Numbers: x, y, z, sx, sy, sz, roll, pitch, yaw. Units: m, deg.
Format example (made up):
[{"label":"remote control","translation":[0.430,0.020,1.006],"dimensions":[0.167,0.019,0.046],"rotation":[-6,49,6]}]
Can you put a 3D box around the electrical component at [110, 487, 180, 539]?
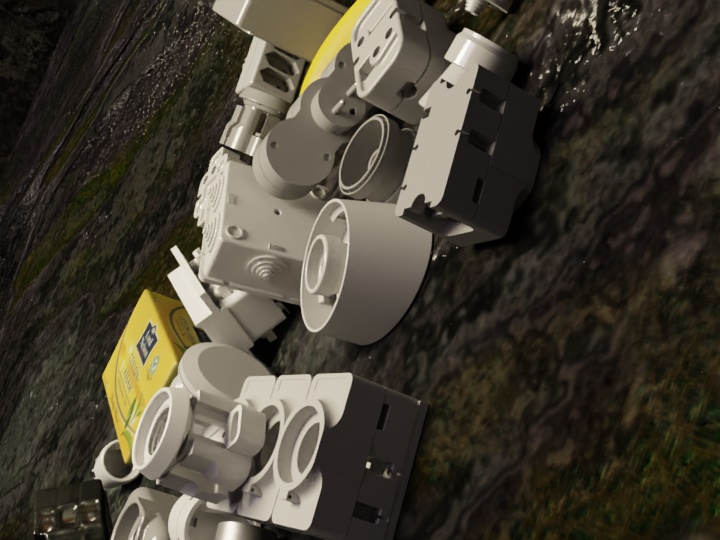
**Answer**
[{"label":"electrical component","translation":[-0.150,0.205,0.806],"dimensions":[0.053,0.059,0.095],"rotation":[-65,26,3]}]

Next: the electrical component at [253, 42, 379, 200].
[{"label":"electrical component","translation":[-0.019,-0.116,0.789],"dimensions":[0.138,0.052,0.074],"rotation":[-53,8,-24]}]

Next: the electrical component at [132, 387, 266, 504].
[{"label":"electrical component","translation":[-0.102,0.105,0.656],"dimensions":[0.078,0.057,0.058],"rotation":[-43,34,40]}]

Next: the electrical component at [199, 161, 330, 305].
[{"label":"electrical component","translation":[-0.069,-0.029,0.809],"dimensions":[0.048,0.100,0.099],"rotation":[121,157,-44]}]

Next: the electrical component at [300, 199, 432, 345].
[{"label":"electrical component","translation":[0.000,0.000,0.718],"dimensions":[0.099,0.064,0.099],"rotation":[-170,90,-70]}]

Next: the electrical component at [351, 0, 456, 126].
[{"label":"electrical component","translation":[0.034,-0.150,0.757],"dimensions":[0.053,0.059,0.095],"rotation":[-48,31,33]}]

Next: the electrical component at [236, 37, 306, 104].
[{"label":"electrical component","translation":[-0.090,-0.199,1.049],"dimensions":[0.076,0.047,0.083],"rotation":[-12,58,59]}]

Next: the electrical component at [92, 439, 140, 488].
[{"label":"electrical component","translation":[-0.226,0.181,0.997],"dimensions":[0.046,0.040,0.040],"rotation":[-38,37,55]}]

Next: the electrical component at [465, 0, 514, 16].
[{"label":"electrical component","translation":[0.093,-0.207,0.713],"dimensions":[0.081,0.043,0.043],"rotation":[-62,26,8]}]

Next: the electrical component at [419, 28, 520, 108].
[{"label":"electrical component","translation":[0.070,-0.118,0.680],"dimensions":[0.055,0.045,0.045],"rotation":[-60,26,11]}]

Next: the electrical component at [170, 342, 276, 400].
[{"label":"electrical component","translation":[-0.100,0.094,0.784],"dimensions":[0.051,0.080,0.080],"rotation":[-60,26,25]}]

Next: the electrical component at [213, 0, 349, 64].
[{"label":"electrical component","translation":[-0.064,-0.226,0.953],"dimensions":[0.056,0.109,0.108],"rotation":[-64,26,11]}]

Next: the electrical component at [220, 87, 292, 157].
[{"label":"electrical component","translation":[-0.090,-0.131,0.980],"dimensions":[0.078,0.058,0.057],"rotation":[29,97,64]}]

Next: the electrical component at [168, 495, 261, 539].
[{"label":"electrical component","translation":[-0.103,0.178,0.748],"dimensions":[0.047,0.055,0.055],"rotation":[-13,57,63]}]

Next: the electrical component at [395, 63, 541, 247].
[{"label":"electrical component","translation":[0.066,-0.064,0.627],"dimensions":[0.050,0.056,0.089],"rotation":[-12,58,59]}]

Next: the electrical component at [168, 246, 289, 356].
[{"label":"electrical component","translation":[-0.107,0.021,0.868],"dimensions":[0.063,0.078,0.121],"rotation":[-36,26,-6]}]

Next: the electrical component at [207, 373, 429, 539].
[{"label":"electrical component","translation":[-0.034,0.114,0.661],"dimensions":[0.150,0.062,0.089],"rotation":[-11,58,60]}]

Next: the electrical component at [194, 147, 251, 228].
[{"label":"electrical component","translation":[-0.108,-0.063,0.958],"dimensions":[0.058,0.057,0.078],"rotation":[-37,38,46]}]
